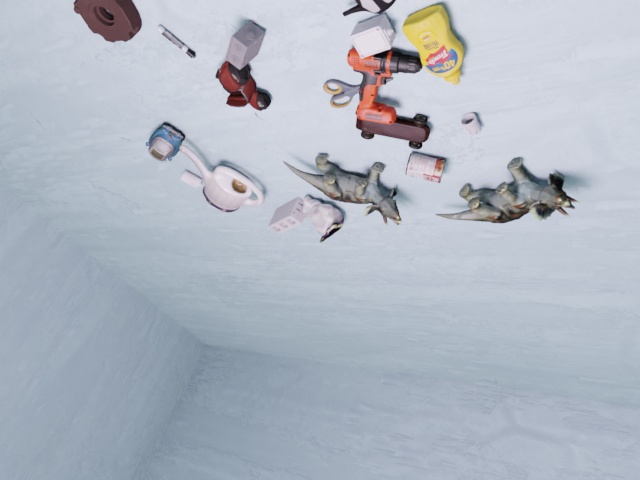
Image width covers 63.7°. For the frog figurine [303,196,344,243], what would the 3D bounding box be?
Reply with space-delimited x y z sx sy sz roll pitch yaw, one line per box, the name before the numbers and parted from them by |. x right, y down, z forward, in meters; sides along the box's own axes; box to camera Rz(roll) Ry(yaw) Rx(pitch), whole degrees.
frog figurine | 0.006 -0.092 1.833 0.161 0.124 0.135 56 161 14

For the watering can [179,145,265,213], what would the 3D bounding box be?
watering can | -0.364 -0.210 1.851 0.346 0.106 0.221 30 149 -14
